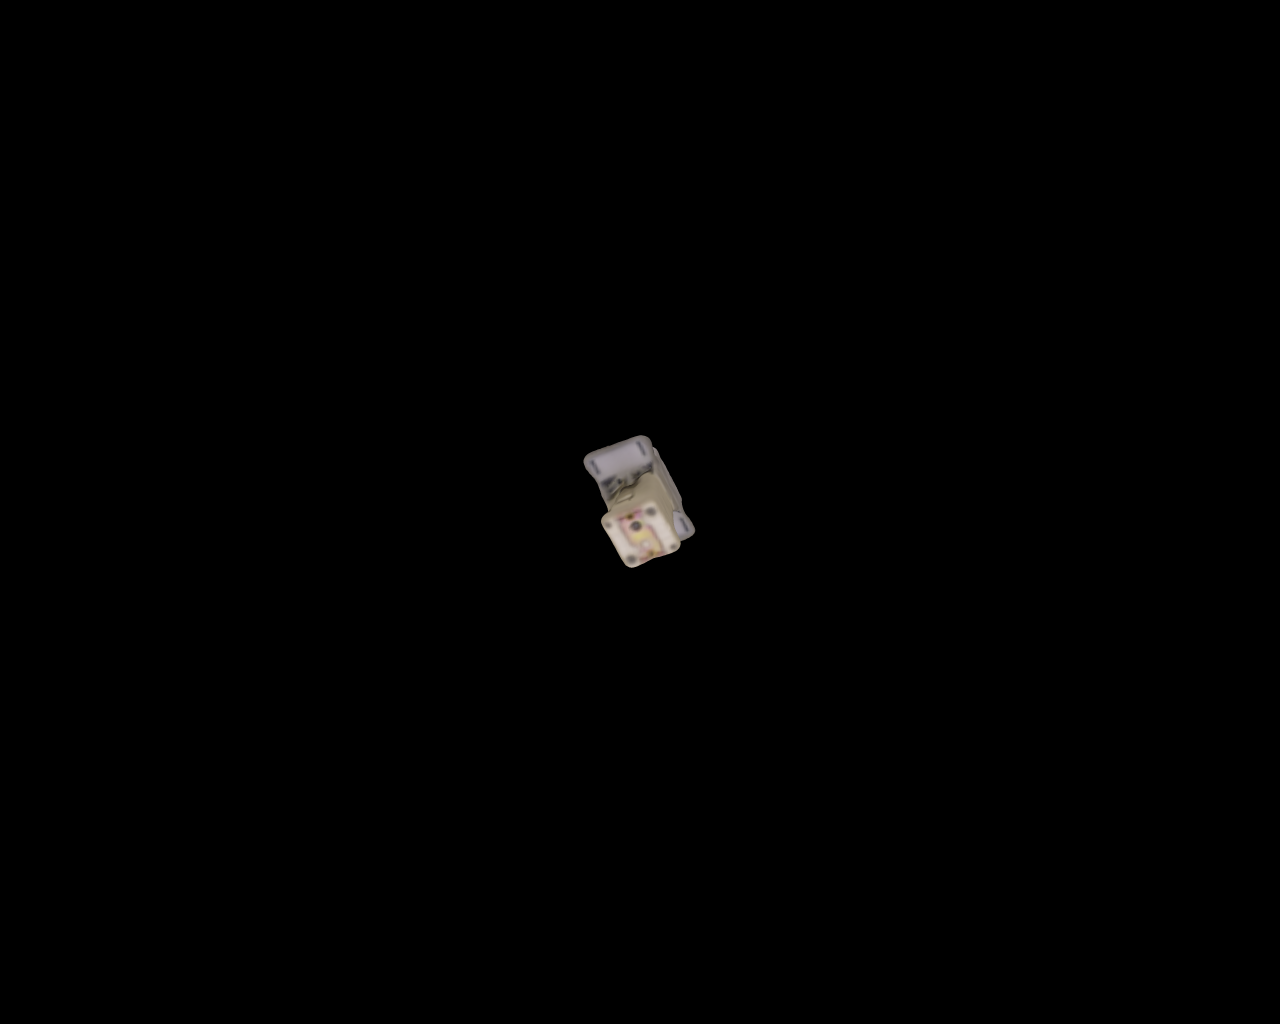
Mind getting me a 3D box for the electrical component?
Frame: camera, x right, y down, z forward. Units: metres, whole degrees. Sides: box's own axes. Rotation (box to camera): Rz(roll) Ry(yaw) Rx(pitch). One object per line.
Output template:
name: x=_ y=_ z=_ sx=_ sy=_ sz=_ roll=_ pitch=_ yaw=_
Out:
electrical component: x=0.001 y=-0.003 z=0.650 sx=0.042 sy=0.081 sz=0.064 roll=-21 pitch=32 yaw=14
